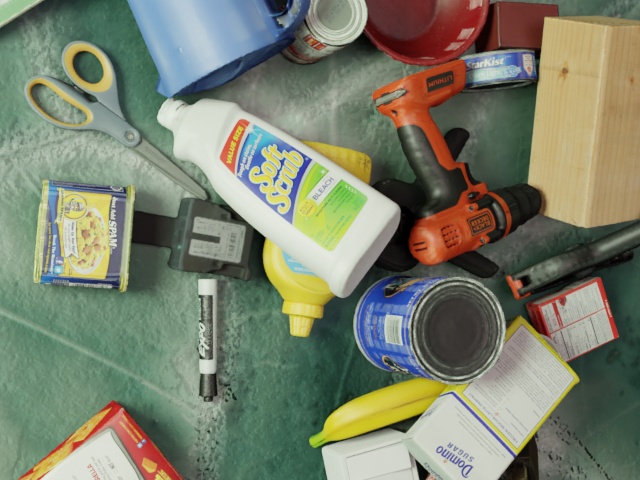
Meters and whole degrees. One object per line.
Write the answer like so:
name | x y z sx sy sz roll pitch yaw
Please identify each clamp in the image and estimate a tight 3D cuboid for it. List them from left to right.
clamp | 0.099 -0.032 1.094 0.209 0.036 0.164 -7 88 -39
clamp | 0.285 0.025 1.164 0.171 0.120 0.039 -20 70 2

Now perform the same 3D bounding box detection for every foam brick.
foam brick | 0.213 -0.226 1.154 0.078 0.053 0.051 -1 90 -19

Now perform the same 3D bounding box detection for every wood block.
wood block | 0.286 -0.126 1.120 0.090 0.091 0.206 -9 110 -33

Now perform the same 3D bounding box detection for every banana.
banana | 0.084 0.165 1.094 0.197 0.070 0.037 -15 81 -18

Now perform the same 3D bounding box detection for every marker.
marker | -0.110 0.099 1.051 0.020 0.020 0.121 0 89 -19

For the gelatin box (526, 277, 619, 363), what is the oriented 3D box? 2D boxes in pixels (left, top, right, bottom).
gelatin box | 0.279 0.090 1.183 0.089 0.030 0.073 -22 98 -18

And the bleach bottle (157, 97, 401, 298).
bleach bottle | -0.052 -0.055 1.006 0.251 0.068 0.102 33 73 14

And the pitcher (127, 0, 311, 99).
pitcher | -0.123 -0.266 0.993 0.149 0.145 0.243 -27 95 -15

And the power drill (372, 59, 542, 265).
power drill | 0.140 -0.083 1.076 0.184 0.057 0.187 -22 92 -40

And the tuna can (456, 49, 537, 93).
tuna can | 0.185 -0.178 1.125 0.086 0.086 0.034 -7 92 -19

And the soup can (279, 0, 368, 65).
soup can | -0.001 -0.215 1.052 0.068 0.102 0.068 0 89 -19

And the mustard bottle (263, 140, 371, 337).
mustard bottle | -0.007 0.001 1.069 0.096 0.058 0.191 10 85 -25

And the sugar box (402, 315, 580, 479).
sugar box | 0.171 0.170 1.068 0.093 0.048 0.176 46 71 0

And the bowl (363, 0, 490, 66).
bowl | 0.094 -0.257 1.111 0.162 0.055 0.162 0 89 -19

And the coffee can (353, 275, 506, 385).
coffee can | 0.106 0.087 1.063 0.102 0.140 0.103 1 88 -20

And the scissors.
scissors | -0.184 -0.120 1.032 0.201 0.016 0.096 24 81 -19

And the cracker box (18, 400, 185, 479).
cracker box | -0.218 0.280 0.983 0.213 0.072 0.164 -41 101 -15

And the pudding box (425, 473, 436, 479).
pudding box | 0.164 0.267 1.114 0.113 0.039 0.089 54 42 -9

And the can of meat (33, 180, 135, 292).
can of meat | -0.220 -0.004 0.995 0.083 0.057 0.102 5 87 -17
